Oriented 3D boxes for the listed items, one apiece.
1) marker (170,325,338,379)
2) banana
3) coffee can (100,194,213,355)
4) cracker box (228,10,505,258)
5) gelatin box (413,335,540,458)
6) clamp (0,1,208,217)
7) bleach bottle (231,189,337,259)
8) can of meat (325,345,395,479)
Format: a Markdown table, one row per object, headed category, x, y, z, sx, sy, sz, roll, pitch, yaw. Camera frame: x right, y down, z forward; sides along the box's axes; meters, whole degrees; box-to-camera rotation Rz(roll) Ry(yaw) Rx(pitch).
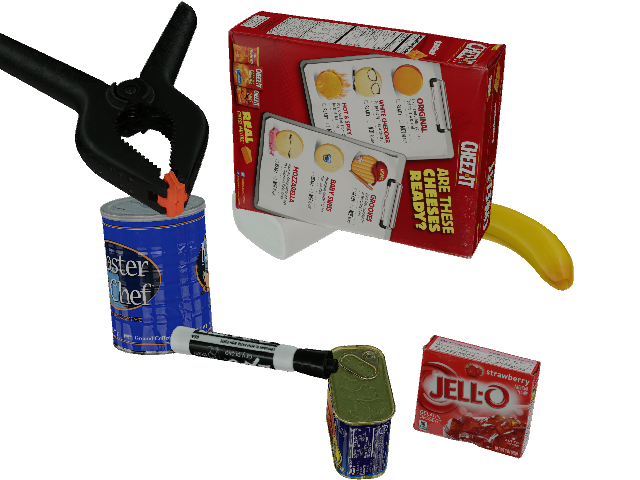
| category | x | y | z | sx | sy | sz | roll | pitch | yaw |
| --- | --- | --- | --- | --- | --- | --- | --- | --- | --- |
| marker | -0.045 | 0.075 | 0.718 | 0.121 | 0.020 | 0.020 | 7 | 3 | 23 |
| banana | 0.182 | -0.001 | 1.040 | 0.069 | 0.037 | 0.198 | -39 | 38 | -23 |
| coffee can | -0.162 | 0.031 | 1.065 | 0.103 | 0.140 | 0.103 | -2 | 14 | 0 |
| cracker box | 0.035 | -0.090 | 0.871 | 0.214 | 0.164 | 0.072 | 12 | 33 | 19 |
| gelatin box | 0.120 | 0.120 | 0.825 | 0.089 | 0.073 | 0.030 | 13 | 23 | 20 |
| clamp | -0.132 | -0.103 | 0.783 | 0.164 | 0.210 | 0.036 | -21 | -35 | -24 |
| bleach bottle | 0.024 | -0.067 | 1.264 | 0.250 | 0.068 | 0.103 | -29 | 44 | -29 |
| can of meat | 0.036 | 0.165 | 1.023 | 0.057 | 0.084 | 0.102 | -3 | 38 | -6 |
